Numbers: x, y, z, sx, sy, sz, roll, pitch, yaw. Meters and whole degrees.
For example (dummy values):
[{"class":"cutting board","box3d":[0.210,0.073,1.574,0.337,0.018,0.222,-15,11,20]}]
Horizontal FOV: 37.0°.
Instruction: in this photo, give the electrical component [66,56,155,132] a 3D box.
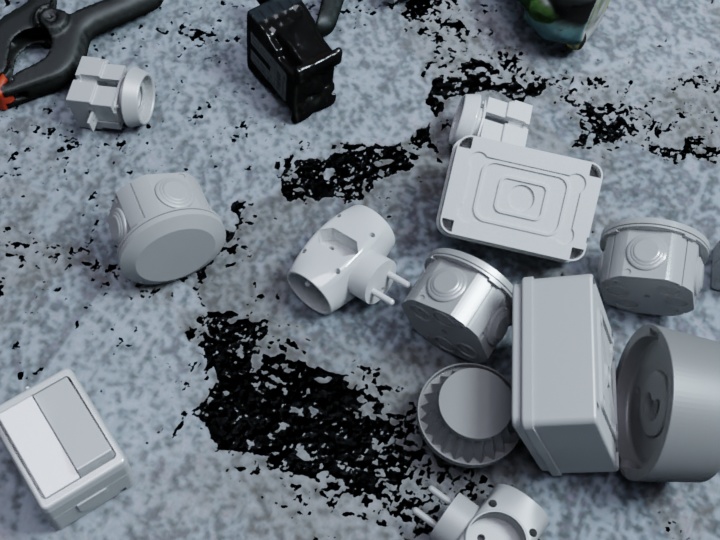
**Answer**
[{"class":"electrical component","box3d":[-0.197,-0.140,0.860,0.055,0.048,0.066,7,62,8]}]

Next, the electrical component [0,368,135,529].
[{"class":"electrical component","box3d":[-0.203,0.113,0.720,0.062,0.061,0.096,-30,69,-18]}]

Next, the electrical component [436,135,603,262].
[{"class":"electrical component","box3d":[0.120,-0.054,0.820,0.113,0.057,0.078,13,92,2]}]

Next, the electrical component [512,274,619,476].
[{"class":"electrical component","box3d":[0.143,0.073,0.738,0.056,0.108,0.108,-6,61,19]}]

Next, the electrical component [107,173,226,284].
[{"class":"electrical component","box3d":[-0.143,-0.030,0.789,0.080,0.080,0.051,-20,61,-14]}]

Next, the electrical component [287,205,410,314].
[{"class":"electrical component","box3d":[0.000,0.000,0.800,0.079,0.043,0.077,31,64,27]}]

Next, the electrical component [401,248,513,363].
[{"class":"electrical component","box3d":[0.074,0.025,0.779,0.080,0.080,0.051,31,70,11]}]

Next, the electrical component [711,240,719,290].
[{"class":"electrical component","box3d":[0.324,-0.019,0.840,0.083,0.047,0.075,12,62,2]}]

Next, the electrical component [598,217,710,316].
[{"class":"electrical component","box3d":[0.218,-0.003,0.805,0.080,0.080,0.051,13,68,2]}]

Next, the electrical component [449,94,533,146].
[{"class":"electrical component","box3d":[0.105,-0.114,0.872,0.055,0.048,0.066,17,63,-5]}]

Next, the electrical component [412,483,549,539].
[{"class":"electrical component","box3d":[0.073,0.176,0.720,0.079,0.044,0.077,34,65,13]}]

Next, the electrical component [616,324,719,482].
[{"class":"electrical component","box3d":[0.221,0.095,0.742,0.060,0.108,0.108,9,62,-7]}]

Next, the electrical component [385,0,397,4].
[{"class":"electrical component","box3d":[0.045,-0.259,0.943,0.048,0.048,0.062,41,74,16]}]
